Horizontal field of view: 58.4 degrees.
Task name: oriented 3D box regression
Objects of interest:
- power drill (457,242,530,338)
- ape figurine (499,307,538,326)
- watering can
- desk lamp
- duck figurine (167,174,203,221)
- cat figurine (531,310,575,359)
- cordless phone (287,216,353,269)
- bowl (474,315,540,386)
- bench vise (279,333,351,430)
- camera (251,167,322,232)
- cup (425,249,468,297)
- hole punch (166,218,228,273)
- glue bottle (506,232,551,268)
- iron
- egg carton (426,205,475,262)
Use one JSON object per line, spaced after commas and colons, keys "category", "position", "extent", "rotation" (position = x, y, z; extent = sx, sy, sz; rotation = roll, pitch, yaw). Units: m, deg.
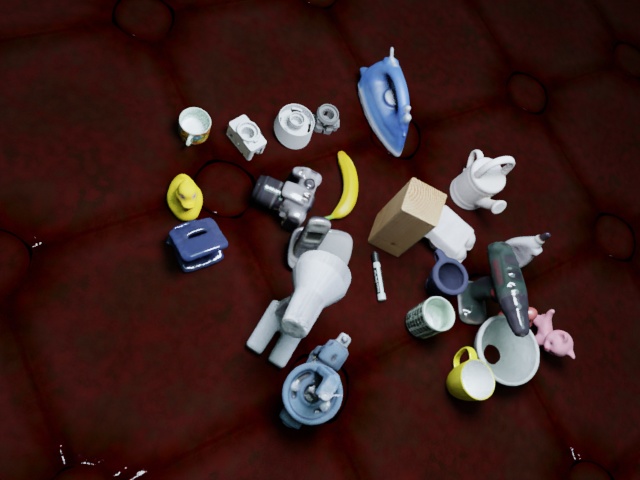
{"category": "power drill", "position": [0.404, 0.130, 1.328], "extent": [0.076, 0.208, 0.229], "rotation": [5, 68, -16]}
{"category": "ape figurine", "position": [0.494, 0.186, 1.402], "extent": [0.076, 0.092, 0.078], "rotation": [-4, 71, -20]}
{"category": "watering can", "position": [0.423, -0.151, 1.451], "extent": [0.101, 0.193, 0.173], "rotation": [-29, 81, -25]}
{"category": "desk lamp", "position": [-0.040, 0.142, 1.173], "extent": [0.118, 0.213, 0.203], "rotation": [32, 63, -4]}
{"category": "duck figurine", "position": [-0.294, -0.103, 1.254], "extent": [0.078, 0.086, 0.104], "rotation": [-7, 72, -20]}
{"category": "cat figurine", "position": [0.567, 0.232, 1.394], "extent": [0.067, 0.117, 0.128], "rotation": [-1, 70, -18]}
{"category": "cordless phone", "position": [0.012, 0.005, 1.259], "extent": [0.148, 0.185, 0.094], "rotation": [3, 69, -17]}
{"category": "bowl", "position": [0.429, 0.266, 1.359], "extent": [0.168, 0.074, 0.167], "rotation": [6, 68, -16]}
{"category": "bench vise", "position": [-0.001, 0.266, 1.135], "extent": [0.121, 0.219, 0.207], "rotation": [19, 65, -10]}
{"category": "camera", "position": [-0.079, -0.114, 1.322], "extent": [0.137, 0.100, 0.143], "rotation": [24, 64, -8]}
{"category": "cup", "position": [0.287, 0.087, 1.370], "extent": [0.092, 0.095, 0.117], "rotation": [-16, 75, -23]}
{"category": "hole punch", "position": [-0.263, 0.003, 1.221], "extent": [0.109, 0.091, 0.101], "rotation": [-22, 78, -24]}
{"category": "glue bottle", "position": [0.517, 0.017, 1.429], "extent": [0.037, 0.173, 0.078], "rotation": [-31, 82, -26]}
{"category": "iron", "position": [0.192, -0.361, 1.484], "extent": [0.119, 0.141, 0.258], "rotation": [-10, 73, -21]}
{"category": "egg carton", "position": [0.314, -0.016, 1.433], "extent": [0.150, 0.069, 0.107], "rotation": [41, 63, 0]}
